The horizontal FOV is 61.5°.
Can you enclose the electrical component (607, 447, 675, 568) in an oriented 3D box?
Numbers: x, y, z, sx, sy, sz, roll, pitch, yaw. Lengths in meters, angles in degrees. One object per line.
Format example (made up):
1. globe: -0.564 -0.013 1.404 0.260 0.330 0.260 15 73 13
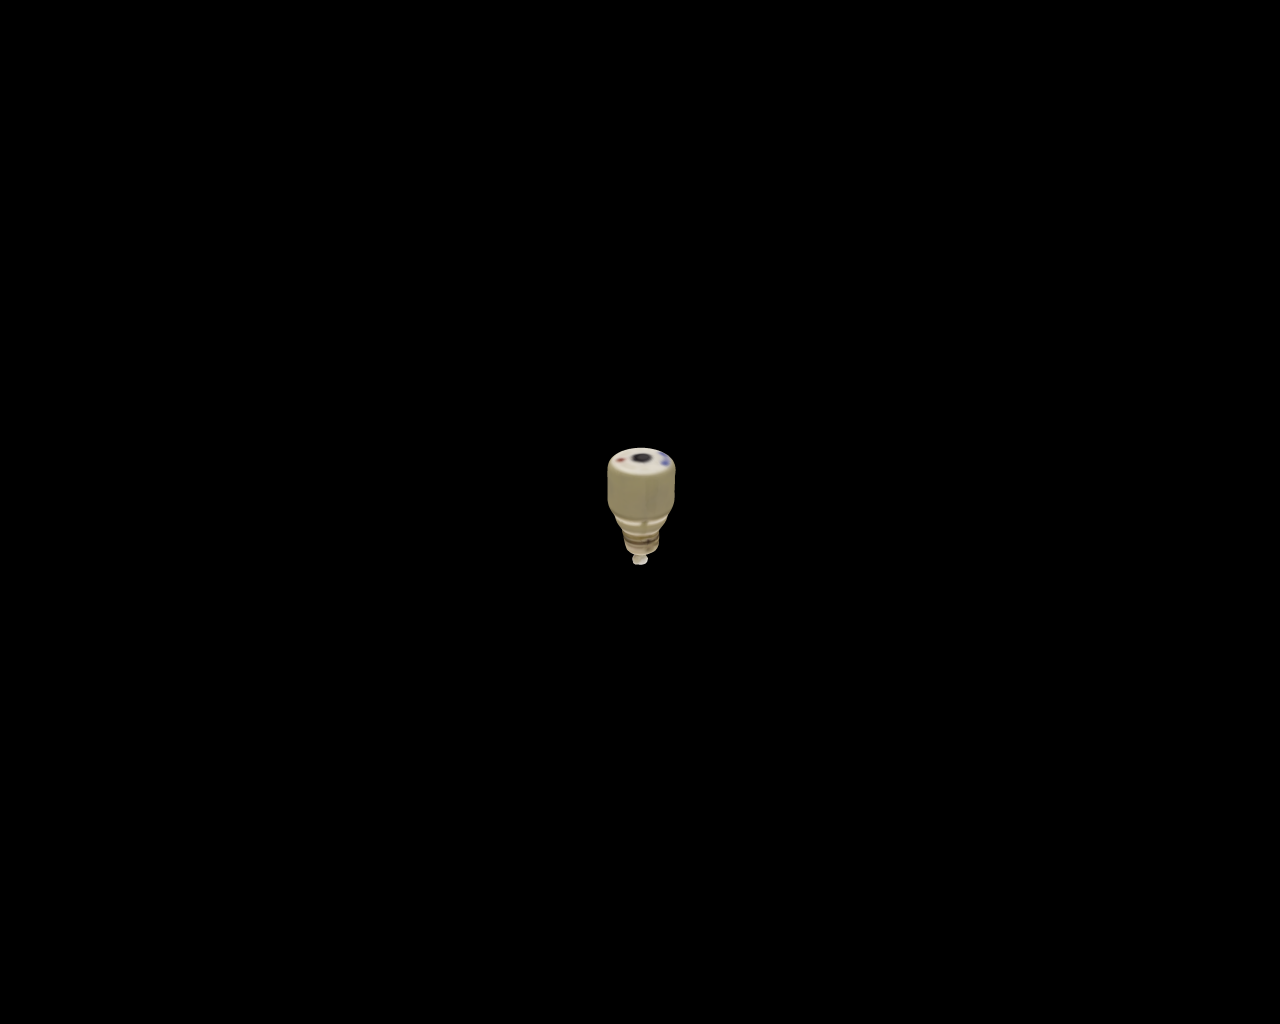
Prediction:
1. electrical component: 0.001 -0.003 0.650 0.040 0.078 0.040 0 29 0
